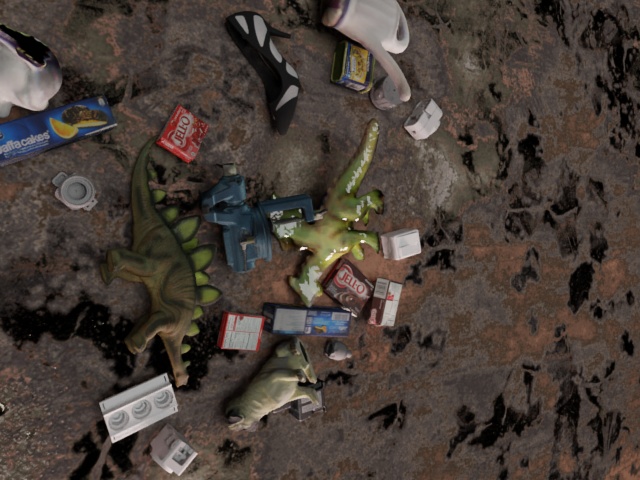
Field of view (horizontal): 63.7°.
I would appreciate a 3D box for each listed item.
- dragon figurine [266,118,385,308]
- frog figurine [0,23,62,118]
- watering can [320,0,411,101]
[{"bbox_3d":[0.003,-0.056,1.106,0.243,0.407,0.123,-1,11,-10],"label":"dragon figurine"},{"bbox_3d":[-0.503,-0.253,0.830,0.136,0.157,0.125,36,19,-13],"label":"frog figurine"},{"bbox_3d":[0.110,-0.473,1.146,0.223,0.355,0.102,14,-34,-25],"label":"watering can"}]
